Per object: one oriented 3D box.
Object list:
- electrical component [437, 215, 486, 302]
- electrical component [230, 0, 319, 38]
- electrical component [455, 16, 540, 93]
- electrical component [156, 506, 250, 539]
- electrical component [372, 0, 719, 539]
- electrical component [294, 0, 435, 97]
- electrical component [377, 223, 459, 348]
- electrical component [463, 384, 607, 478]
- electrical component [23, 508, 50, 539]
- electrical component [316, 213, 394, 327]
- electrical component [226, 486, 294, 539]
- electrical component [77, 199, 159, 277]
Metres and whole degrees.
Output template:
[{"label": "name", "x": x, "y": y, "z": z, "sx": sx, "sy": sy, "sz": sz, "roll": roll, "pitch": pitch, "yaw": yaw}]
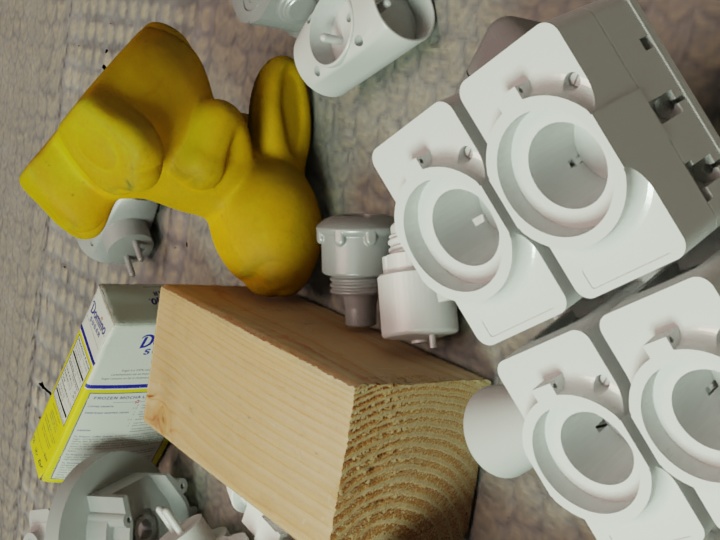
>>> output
[{"label": "electrical component", "x": 0.059, "y": -0.018, "z": 0.520, "sx": 0.066, "sy": 0.048, "sz": 0.055, "roll": -22, "pitch": 79, "yaw": 51}, {"label": "electrical component", "x": -0.043, "y": -0.183, "z": 0.655, "sx": 0.080, "sy": 0.051, "sz": 0.080, "roll": -3, "pitch": 87, "yaw": 53}, {"label": "electrical component", "x": 0.089, "y": -0.068, "z": 0.473, "sx": 0.095, "sy": 0.054, "sz": 0.059, "roll": 54, "pitch": 130, "yaw": 39}, {"label": "electrical component", "x": -0.107, "y": 0.181, "z": 0.687, "sx": 0.073, "sy": 0.052, "sz": 0.138, "roll": 57, "pitch": 156, "yaw": -6}, {"label": "electrical component", "x": 0.093, "y": 0.008, "z": 0.399, "sx": 0.105, "sy": 0.060, "sz": 0.186, "roll": -32, "pitch": 88, "yaw": 48}, {"label": "electrical component", "x": -0.001, "y": -0.148, "z": 0.604, "sx": 0.077, "sy": 0.044, "sz": 0.079, "roll": -24, "pitch": 70, "yaw": 50}, {"label": "electrical component", "x": 0.029, "y": 0.003, "z": 0.562, "sx": 0.040, "sy": 0.040, "sz": 0.078, "roll": -15, "pitch": 77, "yaw": 52}, {"label": "electrical component", "x": 0.083, "y": 0.066, "z": 0.481, "sx": 0.065, "sy": 0.044, "sz": 0.044, "roll": -31, "pitch": 65, "yaw": 53}, {"label": "electrical component", "x": -0.216, "y": 0.233, "z": 0.863, "sx": 0.150, "sy": 0.062, "sz": 0.089, "roll": -20, "pitch": 73, "yaw": 51}, {"label": "electrical component", "x": 0.000, "y": 0.000, "z": 0.599, "sx": 0.048, "sy": 0.048, "sz": 0.062, "roll": 8, "pitch": 102, "yaw": 53}, {"label": "electrical component", "x": -0.050, "y": 0.139, "z": 0.659, "sx": 0.055, "sy": 0.048, "sz": 0.066, "roll": 38, "pitch": 118, "yaw": 39}, {"label": "electrical component", "x": -0.186, "y": -0.032, "z": 0.847, "sx": 0.077, "sy": 0.043, "sz": 0.079, "roll": -52, "pitch": 50, "yaw": 38}]
